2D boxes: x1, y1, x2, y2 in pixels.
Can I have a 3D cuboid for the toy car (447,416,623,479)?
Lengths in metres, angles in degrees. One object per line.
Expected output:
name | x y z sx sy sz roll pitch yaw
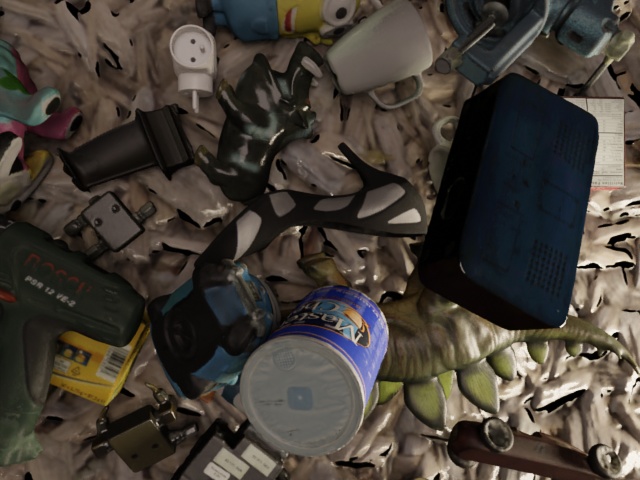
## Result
toy car | 0.248 0.246 0.624 0.202 0.089 0.053 14 50 -7

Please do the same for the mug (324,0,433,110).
mug | 0.065 -0.199 0.609 0.107 0.081 0.109 -25 119 1

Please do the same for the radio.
radio | 0.187 -0.038 0.526 0.131 0.073 0.229 24 70 -16

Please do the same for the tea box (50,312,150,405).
tea box | -0.277 0.093 0.571 0.170 0.068 0.098 27 85 -5

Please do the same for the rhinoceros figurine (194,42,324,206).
rhinoceros figurine | -0.062 -0.132 0.591 0.112 0.073 0.190 27 88 -5

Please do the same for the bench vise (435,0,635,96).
bench vise | 0.215 -0.232 0.584 0.223 0.129 0.240 44 63 3

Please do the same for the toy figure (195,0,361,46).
toy figure | -0.043 -0.266 0.589 0.180 0.082 0.089 -5 93 -4

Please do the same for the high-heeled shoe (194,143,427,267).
high-heeled shoe | -0.001 -0.002 0.590 0.249 0.086 0.145 -39 90 -13

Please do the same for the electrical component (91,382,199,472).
electrical component | -0.198 0.208 0.596 0.102 0.045 0.078 -31 122 -3

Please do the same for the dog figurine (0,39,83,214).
dog figurine | -0.369 -0.153 0.543 0.219 0.108 0.191 36 90 -1

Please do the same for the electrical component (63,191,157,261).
electrical component | -0.232 -0.022 0.598 0.094 0.021 0.063 -38 94 -5

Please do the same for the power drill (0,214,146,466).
power drill | -0.299 0.086 0.500 0.232 0.086 0.207 21 78 -9

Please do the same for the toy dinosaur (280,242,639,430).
toy dinosaur | 0.125 0.101 0.604 0.472 0.105 0.198 -3 99 3

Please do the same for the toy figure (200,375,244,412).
toy figure | -0.099 0.155 0.597 0.154 0.058 0.064 19 88 -6

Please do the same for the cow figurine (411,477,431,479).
cow figurine | 0.178 0.333 0.621 0.195 0.085 0.127 23 94 -6

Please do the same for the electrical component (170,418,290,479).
electrical component | -0.098 0.270 0.599 0.115 0.058 0.134 42 86 -7

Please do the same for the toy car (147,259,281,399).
toy car | -0.094 0.080 0.536 0.161 0.103 0.109 -43 71 34

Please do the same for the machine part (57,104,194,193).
machine part | -0.212 -0.095 0.593 0.139 0.039 0.084 -20 98 -7
